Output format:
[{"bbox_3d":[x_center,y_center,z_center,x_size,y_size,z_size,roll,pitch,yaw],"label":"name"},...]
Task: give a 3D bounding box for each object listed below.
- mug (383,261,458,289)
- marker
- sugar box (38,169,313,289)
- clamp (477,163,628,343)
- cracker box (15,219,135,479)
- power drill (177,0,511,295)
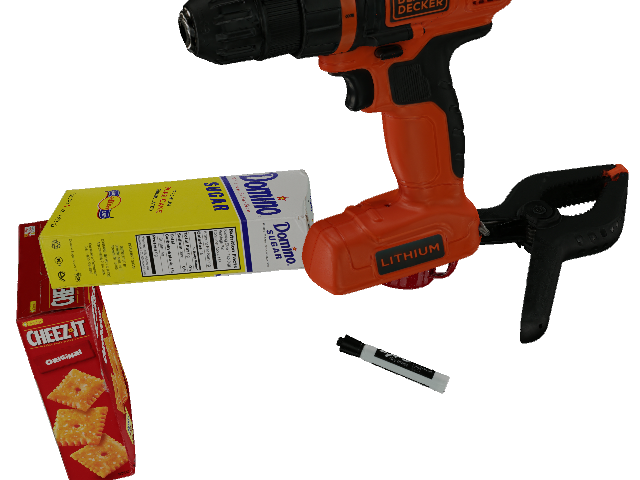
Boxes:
[{"bbox_3d":[0.110,0.009,1.264,0.117,0.081,0.093,18,28,27],"label":"mug"},{"bbox_3d":[0.073,0.126,1.100,0.121,0.020,0.020,22,4,11],"label":"marker"},{"bbox_3d":[-0.093,-0.010,0.728,0.176,0.048,0.093,-7,23,2],"label":"sugar box"},{"bbox_3d":[0.169,-0.002,0.812,0.209,0.036,0.165,-22,41,-23],"label":"clamp"},{"bbox_3d":[-0.238,0.107,1.046,0.072,0.214,0.164,-11,34,-8],"label":"cracker box"},{"bbox_3d":[0.022,-0.066,0.577,0.184,0.188,0.057,-15,33,-17],"label":"power drill"}]
